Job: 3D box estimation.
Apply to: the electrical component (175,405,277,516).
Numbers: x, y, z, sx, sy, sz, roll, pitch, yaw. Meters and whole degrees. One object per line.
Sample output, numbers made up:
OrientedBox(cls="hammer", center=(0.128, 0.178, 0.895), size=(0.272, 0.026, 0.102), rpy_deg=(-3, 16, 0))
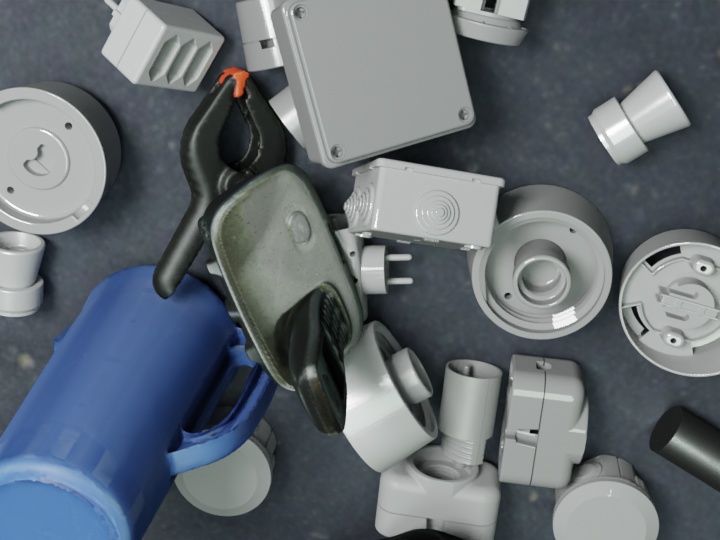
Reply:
OrientedBox(cls="electrical component", center=(-0.108, 0.154, 0.874), size=(0.080, 0.051, 0.080), rpy_deg=(2, 111, 6))

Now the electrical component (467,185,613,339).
OrientedBox(cls="electrical component", center=(0.131, -0.002, 0.777), size=(0.108, 0.060, 0.108), rpy_deg=(2, 111, 6))

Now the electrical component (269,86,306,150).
OrientedBox(cls="electrical component", center=(-0.019, -0.126, 0.755), size=(0.081, 0.043, 0.043), rpy_deg=(-37, 103, 5))

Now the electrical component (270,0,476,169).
OrientedBox(cls="electrical component", center=(0.009, -0.133, 0.706), size=(0.109, 0.056, 0.108), rpy_deg=(-18, 102, -13))

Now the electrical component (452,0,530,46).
OrientedBox(cls="electrical component", center=(0.088, -0.183, 0.714), size=(0.078, 0.058, 0.057), rpy_deg=(13, 109, 2))

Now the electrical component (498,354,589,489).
OrientedBox(cls="electrical component", center=(0.141, 0.117, 0.825), size=(0.059, 0.053, 0.095), rpy_deg=(6, 112, 5))

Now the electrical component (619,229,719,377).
OrientedBox(cls="electrical component", center=(0.235, 0.022, 0.770), size=(0.099, 0.064, 0.099), rpy_deg=(3, 111, 6))

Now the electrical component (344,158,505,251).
OrientedBox(cls="electrical component", center=(0.042, -0.043, 0.742), size=(0.100, 0.100, 0.048), rpy_deg=(8, 89, -12))

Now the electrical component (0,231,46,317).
OrientedBox(cls="electrical component", center=(-0.270, 0.003, 0.840), size=(0.045, 0.045, 0.055), rpy_deg=(11, 112, 3))

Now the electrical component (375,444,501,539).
OrientedBox(cls="electrical component", center=(0.063, 0.179, 0.860), size=(0.095, 0.053, 0.059), rpy_deg=(7, 112, 5))

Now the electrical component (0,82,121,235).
OrientedBox(cls="electrical component", center=(-0.229, -0.087, 0.791), size=(0.108, 0.060, 0.108), rpy_deg=(3, 111, 7))

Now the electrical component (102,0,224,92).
OrientedBox(cls="electrical component", center=(-0.148, -0.167, 0.751), size=(0.077, 0.066, 0.047), rpy_deg=(43, 113, 22))

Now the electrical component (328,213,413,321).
OrientedBox(cls="electrical component", center=(0.000, 0.000, 0.804), size=(0.079, 0.043, 0.077), rpy_deg=(-1, 111, 8))

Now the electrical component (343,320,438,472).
OrientedBox(cls="electrical component", center=(0.019, 0.089, 0.805), size=(0.060, 0.108, 0.108), rpy_deg=(-29, 105, 11))

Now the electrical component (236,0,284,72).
OrientedBox(cls="electrical component", center=(-0.056, -0.166, 0.741), size=(0.055, 0.055, 0.047), rpy_deg=(-10, 106, 11))

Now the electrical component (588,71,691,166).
OrientedBox(cls="electrical component", center=(0.191, -0.103, 0.738), size=(0.055, 0.045, 0.045), rpy_deg=(-32, 104, 18))

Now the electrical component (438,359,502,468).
OrientedBox(cls="electrical component", center=(0.083, 0.114, 0.832), size=(0.043, 0.043, 0.081), rpy_deg=(8, 104, 4))

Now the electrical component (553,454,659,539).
OrientedBox(cls="electrical component", center=(0.192, 0.190, 0.849), size=(0.080, 0.051, 0.080), rpy_deg=(3, 111, 6))
